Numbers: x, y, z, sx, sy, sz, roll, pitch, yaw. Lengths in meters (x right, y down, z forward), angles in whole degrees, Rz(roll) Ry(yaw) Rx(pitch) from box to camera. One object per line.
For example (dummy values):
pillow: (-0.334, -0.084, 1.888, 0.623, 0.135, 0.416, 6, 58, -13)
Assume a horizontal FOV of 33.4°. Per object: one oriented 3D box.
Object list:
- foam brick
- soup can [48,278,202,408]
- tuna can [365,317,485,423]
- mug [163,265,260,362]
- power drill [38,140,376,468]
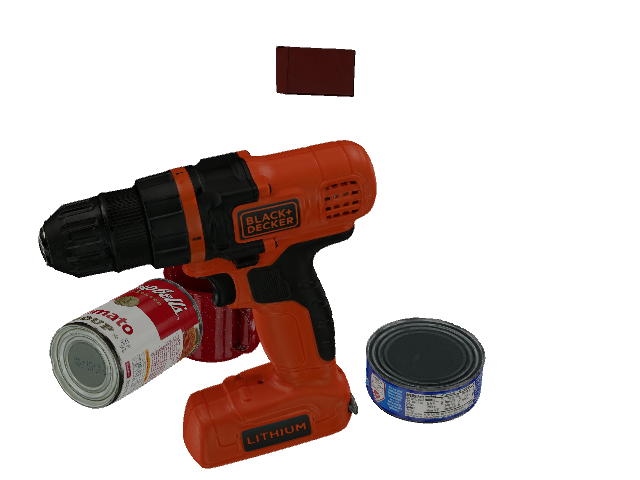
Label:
foam brick: (-0.006, -0.184, 1.163, 0.078, 0.051, 0.053, 0, 11, -15)
soup can: (-0.145, 0.076, 0.802, 0.069, 0.068, 0.102, 0, 16, 30)
tuna can: (0.075, 0.094, 0.776, 0.086, 0.034, 0.086, 0, 31, 0)
mug: (-0.097, 0.069, 1.030, 0.093, 0.081, 0.117, -22, 36, -40)
power drill: (-0.054, 0.041, 0.610, 0.184, 0.188, 0.057, -12, 34, -12)
